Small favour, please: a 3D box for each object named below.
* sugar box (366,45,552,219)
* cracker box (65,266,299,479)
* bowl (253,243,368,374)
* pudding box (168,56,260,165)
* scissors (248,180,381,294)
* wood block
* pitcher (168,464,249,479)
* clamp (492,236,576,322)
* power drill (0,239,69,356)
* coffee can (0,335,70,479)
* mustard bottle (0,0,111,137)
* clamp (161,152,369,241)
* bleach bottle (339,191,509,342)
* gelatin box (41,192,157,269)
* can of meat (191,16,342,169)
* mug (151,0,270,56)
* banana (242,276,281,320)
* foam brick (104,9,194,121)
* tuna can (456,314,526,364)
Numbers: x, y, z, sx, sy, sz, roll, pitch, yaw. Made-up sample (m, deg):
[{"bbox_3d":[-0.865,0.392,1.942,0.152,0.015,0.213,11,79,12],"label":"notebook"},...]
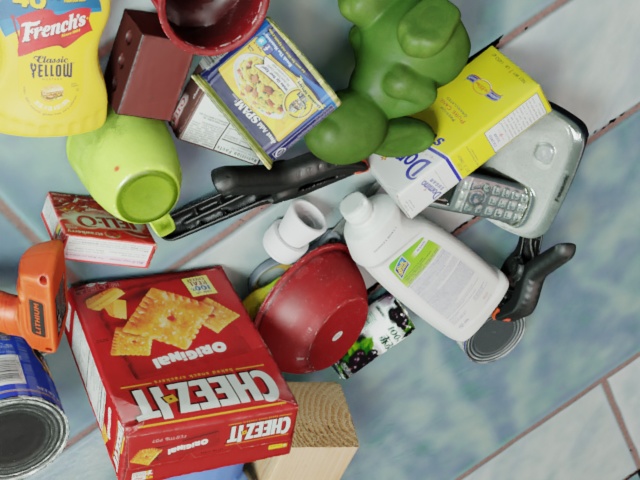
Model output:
[{"bbox_3d":[0.131,-0.109,1.062,0.176,0.093,0.048,-37,133,1],"label":"sugar box"},{"bbox_3d":[-0.136,0.119,1.008,0.164,0.214,0.072,-7,128,-24],"label":"cracker box"},{"bbox_3d":[0.001,0.085,1.125,0.161,0.055,0.162,-36,146,-29],"label":"bowl"},{"bbox_3d":[-0.072,-0.131,0.971,0.089,0.039,0.114,17,117,-36],"label":"pudding box"},{"bbox_3d":[-0.007,0.001,1.125,0.096,0.016,0.202,11,118,-35],"label":"scissors"},{"bbox_3d":[-0.039,0.261,1.228,0.090,0.090,0.206,3,135,-22],"label":"wood block"},{"bbox_3d":[-0.142,0.274,1.180,0.149,0.145,0.243,7,118,-28],"label":"pitcher"},{"bbox_3d":[0.241,0.034,1.213,0.039,0.120,0.172,8,119,-8],"label":"clamp"},{"bbox_3d":[-0.313,0.030,0.906,0.187,0.057,0.184,6,135,-1],"label":"power drill"},{"bbox_3d":[-0.298,0.138,0.985,0.102,0.140,0.103,-15,130,-19],"label":"coffee can"},{"bbox_3d":[-0.215,-0.176,0.843,0.096,0.058,0.192,-4,126,-20],"label":"mustard bottle"},{"bbox_3d":[-0.049,-0.051,1.021,0.209,0.036,0.165,-17,173,-36],"label":"clamp"},{"bbox_3d":[0.106,0.016,1.155,0.102,0.068,0.250,-53,133,-4],"label":"bleach bottle"},{"bbox_3d":[-0.201,-0.010,0.971,0.089,0.073,0.030,7,120,-32],"label":"gelatin box"},{"bbox_3d":[-0.044,-0.126,0.901,0.084,0.057,0.102,-40,97,3],"label":"can of meat"},{"bbox_3d":[-0.087,-0.211,0.870,0.117,0.082,0.093,-12,129,-20],"label":"mug"},{"bbox_3d":[-0.066,0.119,1.160,0.069,0.037,0.198,-6,135,-8],"label":"banana"},{"bbox_3d":[-0.146,-0.148,0.907,0.051,0.053,0.078,6,121,-32],"label":"foam brick"},{"bbox_3d":[0.209,0.110,1.316,0.086,0.034,0.086,-15,130,-18],"label":"tuna can"}]
